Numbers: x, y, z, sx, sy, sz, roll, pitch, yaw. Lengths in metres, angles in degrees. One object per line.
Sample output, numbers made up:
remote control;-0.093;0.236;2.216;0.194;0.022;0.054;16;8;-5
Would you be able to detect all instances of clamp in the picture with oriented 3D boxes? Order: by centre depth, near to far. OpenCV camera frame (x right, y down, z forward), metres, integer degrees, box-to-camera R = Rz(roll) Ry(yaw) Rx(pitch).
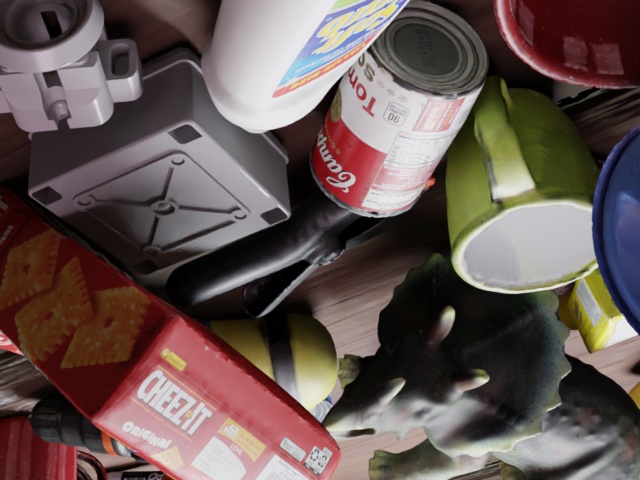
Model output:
clamp;-0.004;0.001;0.671;0.171;0.039;0.120;-28;169;7

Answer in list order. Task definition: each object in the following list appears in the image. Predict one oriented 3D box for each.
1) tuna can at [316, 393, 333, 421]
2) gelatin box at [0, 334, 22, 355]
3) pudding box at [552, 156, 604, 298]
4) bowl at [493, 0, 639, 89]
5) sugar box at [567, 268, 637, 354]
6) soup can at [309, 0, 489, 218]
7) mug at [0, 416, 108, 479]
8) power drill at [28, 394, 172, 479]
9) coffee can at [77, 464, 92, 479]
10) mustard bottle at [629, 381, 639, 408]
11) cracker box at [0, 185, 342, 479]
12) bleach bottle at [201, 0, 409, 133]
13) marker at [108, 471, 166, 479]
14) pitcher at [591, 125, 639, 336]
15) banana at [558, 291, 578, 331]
tuna can;-0.032;0.133;0.886;0.086;0.034;0.086;-4;146;-3
gelatin box;-0.199;0.045;0.729;0.089;0.030;0.073;-31;139;31
pudding box;0.157;-0.009;0.702;0.089;0.039;0.114;14;141;-28
bowl;0.154;-0.142;0.487;0.162;0.055;0.162;-5;147;-3
sugar box;0.258;0.017;0.711;0.176;0.048;0.093;-23;161;-2
soup can;0.040;-0.068;0.567;0.068;0.068;0.102;5;144;-16
mug;-0.238;0.204;0.914;0.117;0.081;0.093;10;143;-23
power drill;-0.132;0.188;0.898;0.185;0.057;0.187;2;144;17
coffee can;-0.244;0.276;1.002;0.103;0.103;0.140;-6;146;-1
mustard bottle;0.342;0.099;0.878;0.096;0.058;0.192;4;144;-16
cracker box;-0.106;0.065;0.613;0.072;0.214;0.164;-51;133;-9
bleach bottle;0.007;-0.115;0.460;0.102;0.068;0.251;-32;173;-24
marker;-0.142;0.226;1.005;0.121;0.020;0.020;-5;147;13
pitcher;0.272;-0.013;0.561;0.242;0.145;0.149;-16;134;-34
banana;0.218;0.054;0.808;0.197;0.037;0.070;1;146;-10
